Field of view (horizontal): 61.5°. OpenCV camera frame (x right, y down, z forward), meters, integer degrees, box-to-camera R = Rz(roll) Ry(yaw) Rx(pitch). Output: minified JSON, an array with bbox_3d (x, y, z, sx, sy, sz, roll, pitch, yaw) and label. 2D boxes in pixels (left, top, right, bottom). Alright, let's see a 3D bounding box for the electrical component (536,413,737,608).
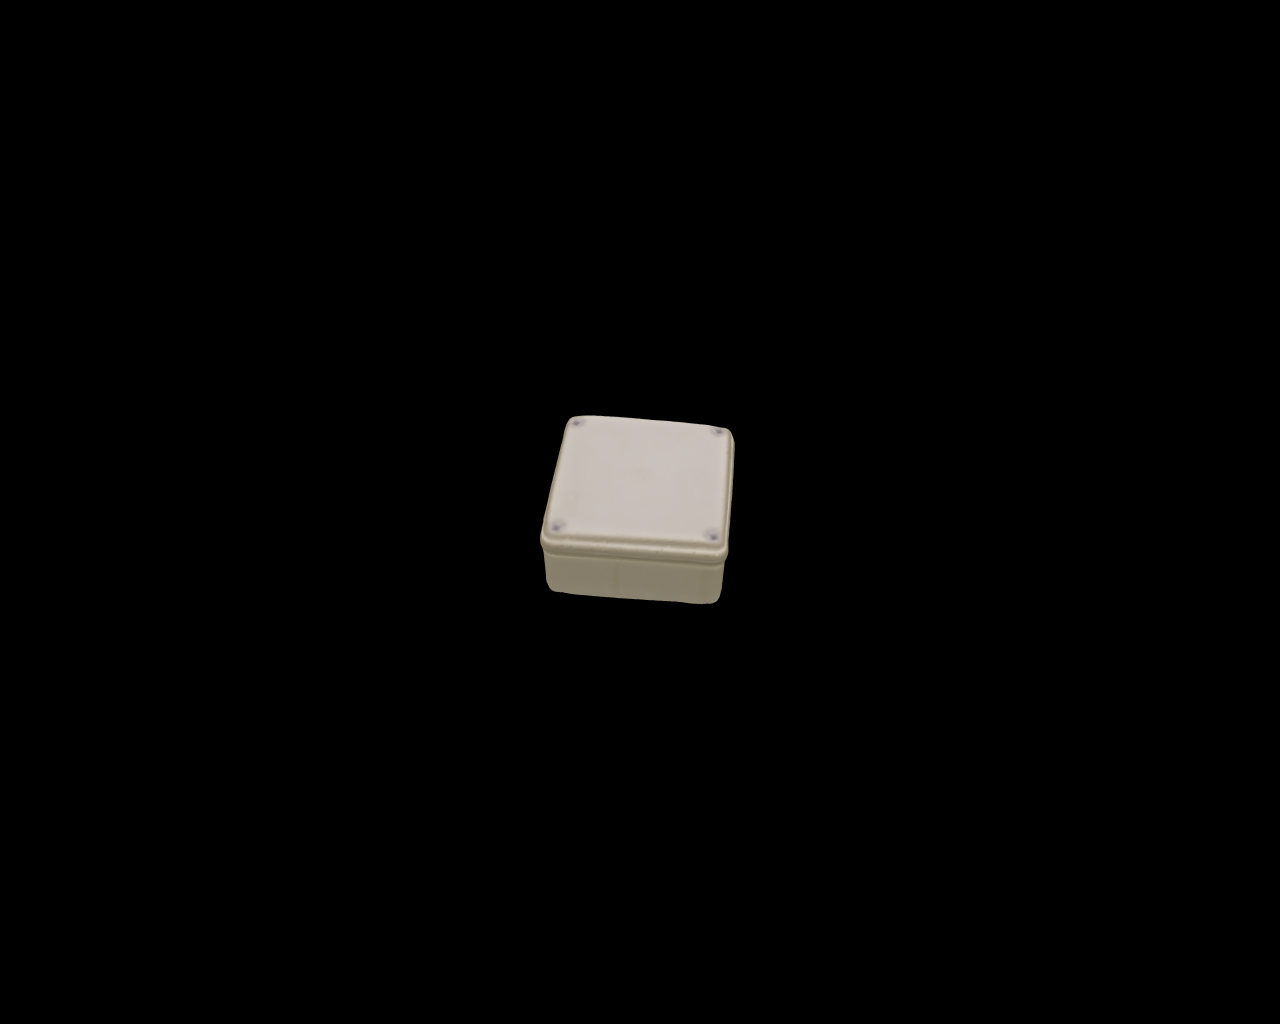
[{"bbox_3d":[0.001,-0.003,0.650,0.109,0.109,0.056,4,-43,4],"label":"electrical component"}]
